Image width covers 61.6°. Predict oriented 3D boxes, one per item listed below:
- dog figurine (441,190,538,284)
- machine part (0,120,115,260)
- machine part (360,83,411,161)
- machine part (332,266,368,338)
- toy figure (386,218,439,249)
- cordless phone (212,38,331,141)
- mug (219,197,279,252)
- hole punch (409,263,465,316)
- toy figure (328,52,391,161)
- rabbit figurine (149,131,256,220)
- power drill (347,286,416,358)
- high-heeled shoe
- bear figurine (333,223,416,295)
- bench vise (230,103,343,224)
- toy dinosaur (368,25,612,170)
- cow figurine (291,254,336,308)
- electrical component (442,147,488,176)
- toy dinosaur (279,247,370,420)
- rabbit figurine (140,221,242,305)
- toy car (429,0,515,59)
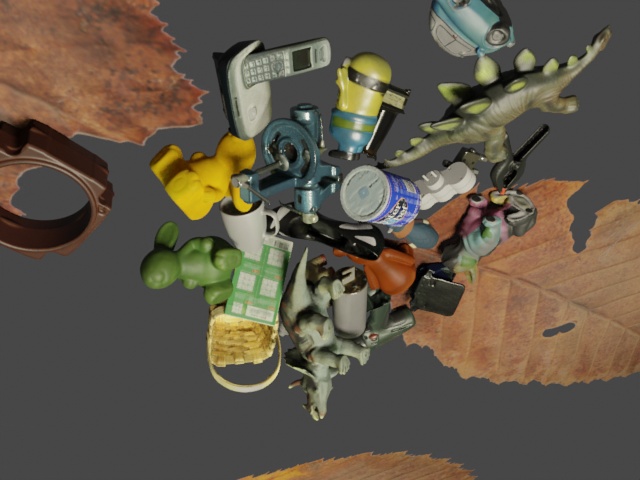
[{"bbox_3d":[0.381,0.000,1.239,0.191,0.109,0.219,-9,138,-16],"label":"dog figurine"},{"bbox_3d":[-0.459,-0.073,0.868,0.201,0.087,0.200,-41,131,16],"label":"machine part"},{"bbox_3d":[0.109,-0.214,0.972,0.084,0.039,0.138,9,112,-26],"label":"machine part"},{"bbox_3d":[0.065,0.138,1.170,0.079,0.079,0.243,-13,137,-9],"label":"machine part"},{"bbox_3d":[0.194,-0.024,1.177,0.154,0.064,0.058,25,157,-31],"label":"toy figure"},{"bbox_3d":[-0.069,-0.249,0.857,0.184,0.089,0.146,-16,134,-12],"label":"cordless phone"},{"bbox_3d":[-0.129,-0.030,1.023,0.110,0.081,0.107,4,133,10],"label":"mug"},{"bbox_3d":[0.287,0.114,1.330,0.116,0.092,0.142,14,129,-2],"label":"hole punch"},{"bbox_3d":[0.065,-0.222,0.905,0.089,0.082,0.180,8,107,0],"label":"toy figure"},{"bbox_3d":[-0.175,-0.112,0.924,0.173,0.122,0.162,-43,135,-6],"label":"rabbit figurine"},{"bbox_3d":[0.124,0.207,1.347,0.232,0.086,0.207,-21,131,-3],"label":"power drill"},{"bbox_3d":[-0.002,-0.003,1.050,0.249,0.145,0.086,-8,135,-4],"label":"high-heeled shoe"},{"bbox_3d":[0.120,0.032,1.181,0.120,0.132,0.195,-42,113,17],"label":"bear figurine"},{"bbox_3d":[-0.060,-0.112,0.925,0.240,0.129,0.223,-31,140,-45],"label":"bench vise"},{"bbox_3d":[0.292,-0.230,0.972,0.471,0.105,0.198,-35,144,31],"label":"toy dinosaur"},{"bbox_3d":[-0.027,0.133,1.220,0.127,0.086,0.194,-18,137,-13],"label":"cow figurine"},{"bbox_3d":[0.301,-0.162,1.114,0.094,0.021,0.063,10,126,-27],"label":"electrical component"},{"bbox_3d":[-0.023,0.178,1.122,0.192,0.131,0.404,0,117,36],"label":"toy dinosaur"},{"bbox_3d":[-0.254,0.035,0.996,0.170,0.159,0.121,-6,133,-41],"label":"rabbit figurine"},{"bbox_3d":[0.231,-0.350,0.864,0.161,0.109,0.103,24,136,-26],"label":"toy car"}]
